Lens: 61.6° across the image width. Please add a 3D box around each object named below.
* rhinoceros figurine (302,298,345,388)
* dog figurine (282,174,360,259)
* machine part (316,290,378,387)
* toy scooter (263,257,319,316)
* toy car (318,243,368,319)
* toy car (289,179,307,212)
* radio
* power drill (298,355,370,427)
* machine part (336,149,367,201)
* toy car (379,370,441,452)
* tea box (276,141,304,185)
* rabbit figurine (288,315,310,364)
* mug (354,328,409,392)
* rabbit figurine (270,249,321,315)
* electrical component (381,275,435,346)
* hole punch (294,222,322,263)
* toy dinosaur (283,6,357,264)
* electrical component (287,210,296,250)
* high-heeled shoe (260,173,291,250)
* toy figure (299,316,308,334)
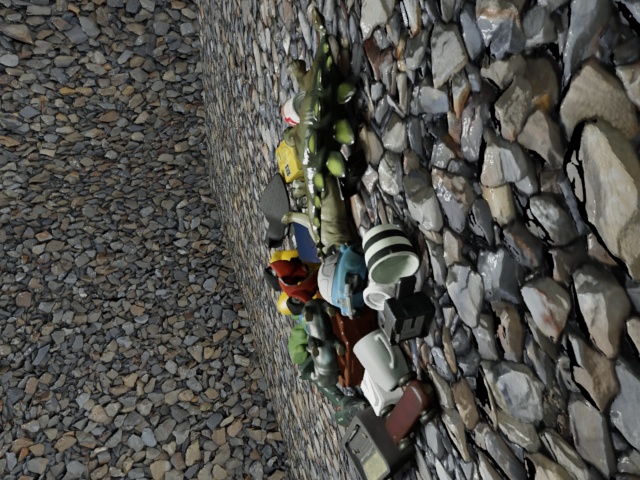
[{"bbox_3d":[0.001,0.219,1.138,0.112,0.073,0.190,173,86,-73],"label":"rhinoceros figurine"},{"bbox_3d":[0.037,-0.042,1.149,0.191,0.121,0.172,38,121,24],"label":"dog figurine"},{"bbox_3d":[0.063,0.209,1.208,0.202,0.087,0.200,-127,29,-53],"label":"machine part"},{"bbox_3d":[-0.049,0.095,1.315,0.184,0.135,0.075,45,164,44],"label":"toy scooter"},{"bbox_3d":[0.048,0.077,1.043,0.162,0.103,0.109,-64,-29,-51],"label":"toy car"},{"bbox_3d":[-0.031,-0.061,1.365,0.074,0.056,0.201,-130,24,-58],"label":"toy car"},{"bbox_3d":[0.119,0.451,1.171,0.131,0.073,0.229,55,154,26],"label":"radio"},{"bbox_3d":[0.040,0.377,1.348,0.207,0.086,0.231,39,155,19],"label":"power drill"},{"bbox_3d":[0.059,-0.130,1.069,0.139,0.039,0.084,125,139,-71],"label":"machine part"},{"bbox_3d":[0.166,0.318,0.992,0.089,0.053,0.202,55,150,32],"label":"toy car"},{"bbox_3d":[-0.056,-0.204,1.348,0.169,0.068,0.098,154,103,-73],"label":"tea box"},{"bbox_3d":[-0.021,0.246,1.534,0.159,0.121,0.170,-119,40,-64],"label":"rabbit figurine"},{"bbox_3d":[0.128,0.227,1.026,0.107,0.081,0.109,57,151,25],"label":"mug"},{"bbox_3d":[-0.052,0.120,1.416,0.121,0.163,0.173,68,-150,-49],"label":"rabbit figurine"},{"bbox_3d":[0.145,0.115,0.882,0.048,0.075,0.119,-116,24,-43],"label":"electrical component"},{"bbox_3d":[-0.003,-0.004,1.281,0.116,0.092,0.142,-163,65,-68],"label":"hole punch"},{"bbox_3d":[-0.002,-0.198,1.034,0.199,0.105,0.470,-135,43,-69],"label":"toy dinosaur"},{"bbox_3d":[-0.054,-0.006,1.503,0.115,0.058,0.134,116,139,-68],"label":"electrical component"},{"bbox_3d":[-0.114,-0.082,1.474,0.145,0.086,0.248,-72,-5,-65],"label":"high-heeled shoe"},{"bbox_3d":[0.000,0.228,1.391,0.180,0.089,0.082,40,177,40],"label":"toy figure"}]
